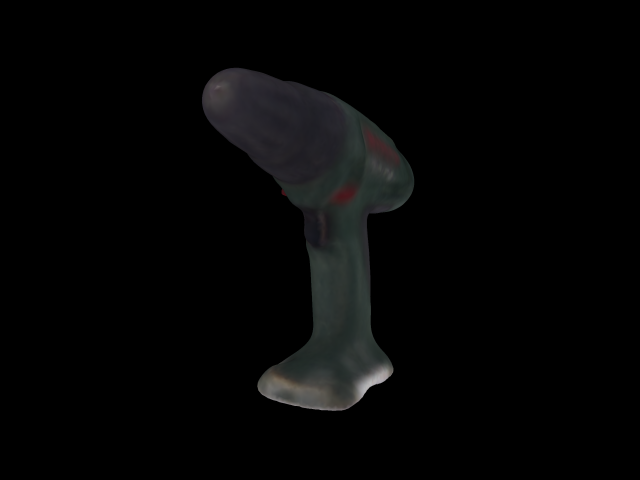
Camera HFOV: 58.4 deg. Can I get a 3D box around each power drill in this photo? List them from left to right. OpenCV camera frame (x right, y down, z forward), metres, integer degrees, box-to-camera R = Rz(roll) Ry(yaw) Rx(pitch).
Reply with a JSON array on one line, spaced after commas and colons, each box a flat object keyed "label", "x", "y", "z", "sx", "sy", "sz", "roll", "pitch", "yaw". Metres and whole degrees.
[{"label": "power drill", "x": 0.004, "y": 0.001, "z": 0.400, "sx": 0.075, "sy": 0.208, "sz": 0.230, "roll": 4, "pitch": 8, "yaw": 28}]
